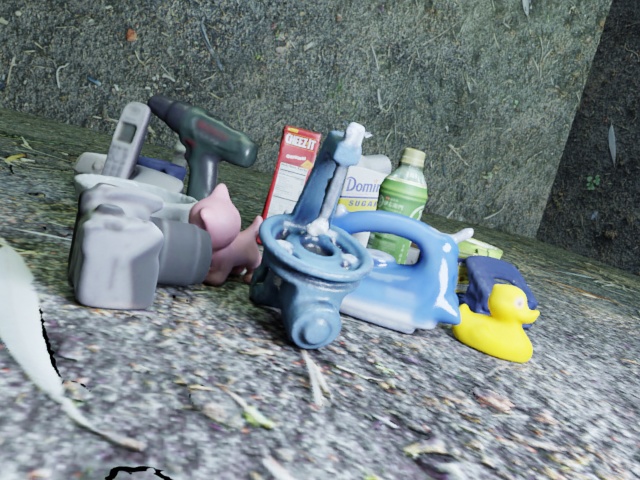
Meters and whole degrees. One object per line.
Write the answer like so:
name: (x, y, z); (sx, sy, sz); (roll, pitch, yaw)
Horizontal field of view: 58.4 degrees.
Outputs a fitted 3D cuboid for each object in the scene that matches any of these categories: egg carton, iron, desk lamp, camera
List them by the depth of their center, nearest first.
camera: (-0.176, 0.004, 0.582); (0.137, 0.101, 0.142); (10, 10, -28)
iron: (0.064, 0.022, 0.738); (0.258, 0.141, 0.119); (16, 9, 8)
egg carton: (-0.399, -0.123, 1.112); (0.150, 0.069, 0.107); (18, 9, 21)
desk lamp: (0.086, -0.107, 1.351); (0.117, 0.213, 0.204); (23, 12, 41)

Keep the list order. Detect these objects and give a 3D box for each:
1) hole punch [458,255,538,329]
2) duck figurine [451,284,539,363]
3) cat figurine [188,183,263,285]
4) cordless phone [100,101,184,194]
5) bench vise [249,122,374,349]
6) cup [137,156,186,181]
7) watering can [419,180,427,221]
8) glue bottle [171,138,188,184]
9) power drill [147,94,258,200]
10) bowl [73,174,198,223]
hole punch: (0.283, 0.081, 0.905); (0.109, 0.091, 0.101); (12, 9, -20)
duck figurine: (0.223, 0.096, 0.720); (0.104, 0.086, 0.078); (19, 9, 23)
cat figurine: (-0.116, -0.008, 0.702); (0.067, 0.118, 0.128); (21, 11, 35)
cordless phone: (-0.281, -0.120, 0.906); (0.147, 0.185, 0.094); (18, 9, 18)
bench vise: (-0.019, -0.020, 0.604); (0.122, 0.220, 0.206); (8, 11, -37)
cup: (-0.287, -0.091, 1.016); (0.092, 0.095, 0.117); (9, 11, -35)
watering can: (0.214, -0.080, 1.462); (0.101, 0.194, 0.173); (14, 9, -7)
glue bottle: (-0.308, -0.178, 1.265); (0.037, 0.173, 0.078); (13, 9, -14)
power drill: (-0.238, -0.147, 1.074); (0.229, 0.208, 0.076); (16, 9, 8)
bowl: (-0.253, -0.035, 0.781); (0.167, 0.075, 0.167); (15, 9, -2)
